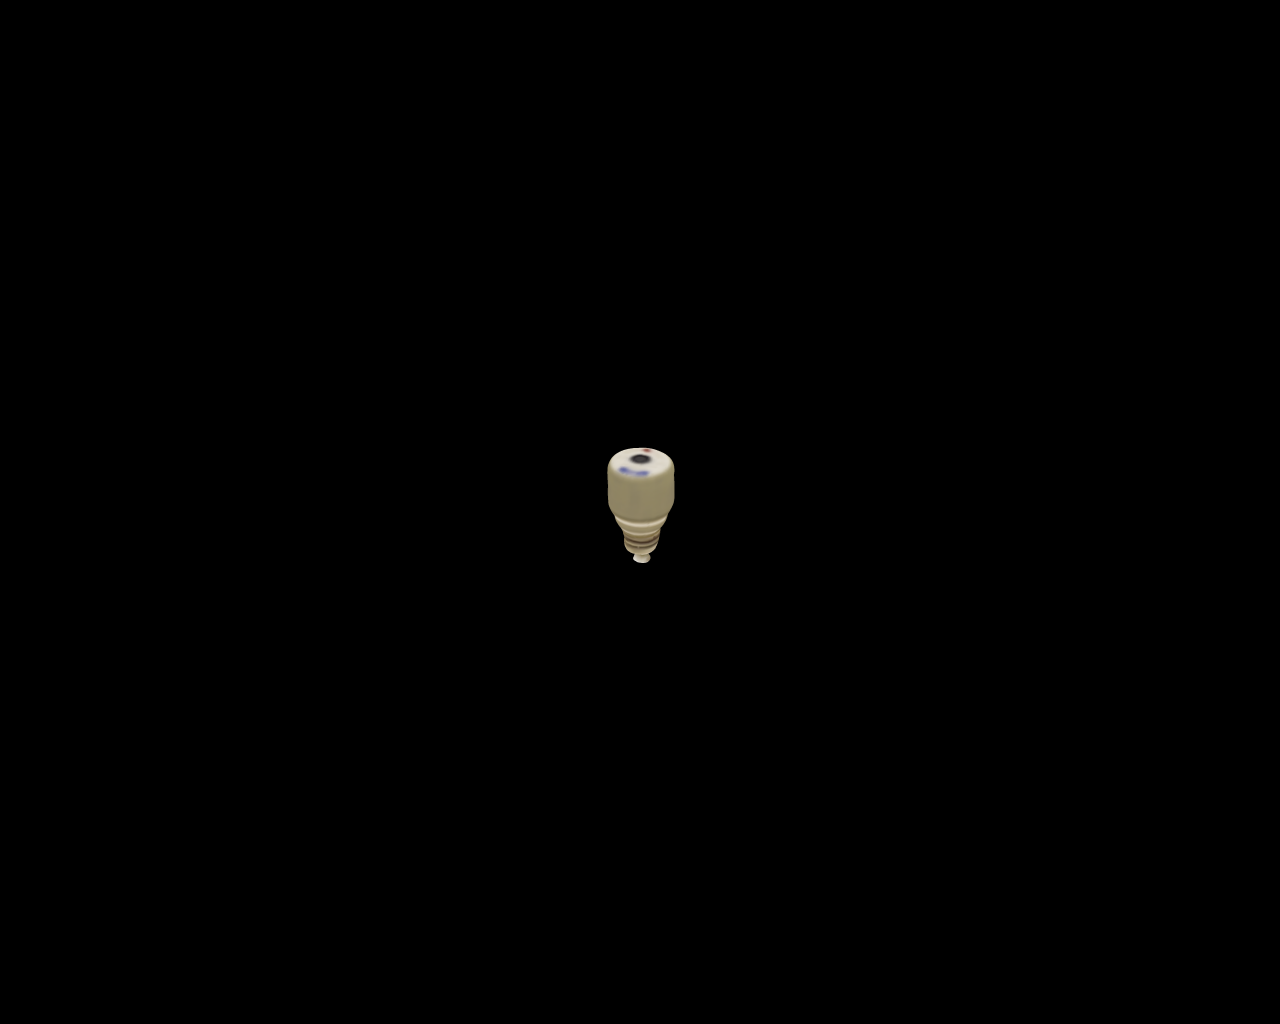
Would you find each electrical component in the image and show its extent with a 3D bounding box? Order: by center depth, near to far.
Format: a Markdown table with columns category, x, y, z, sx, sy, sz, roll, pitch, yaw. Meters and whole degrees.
| category | x | y | z | sx | sy | sz | roll | pitch | yaw |
| --- | --- | --- | --- | --- | --- | --- | --- | --- | --- |
| electrical component | 0.001 | -0.003 | 0.650 | 0.040 | 0.078 | 0.040 | 0 | 31 | 0 |
